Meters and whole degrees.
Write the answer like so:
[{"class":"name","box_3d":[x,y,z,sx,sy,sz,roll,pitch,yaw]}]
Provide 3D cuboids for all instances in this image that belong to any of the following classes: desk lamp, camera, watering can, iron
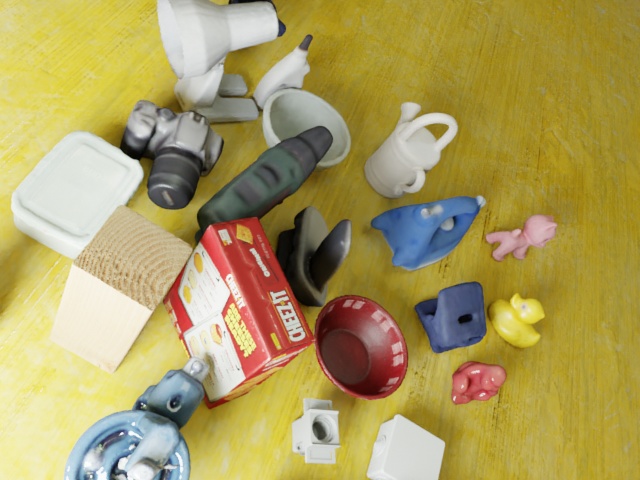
[{"class":"desk lamp","box_3d":[-0.166,-0.290,0.905,0.204,0.213,0.118,-13,69,-36]},{"class":"camera","box_3d":[-0.221,-0.124,0.842,0.143,0.100,0.137,20,53,-20]},{"class":"watering can","box_3d":[0.169,-0.174,1.051,0.101,0.193,0.172,-12,68,-36]},{"class":"iron","box_3d":[0.224,-0.039,1.035,0.259,0.141,0.118,-17,71,-37]}]

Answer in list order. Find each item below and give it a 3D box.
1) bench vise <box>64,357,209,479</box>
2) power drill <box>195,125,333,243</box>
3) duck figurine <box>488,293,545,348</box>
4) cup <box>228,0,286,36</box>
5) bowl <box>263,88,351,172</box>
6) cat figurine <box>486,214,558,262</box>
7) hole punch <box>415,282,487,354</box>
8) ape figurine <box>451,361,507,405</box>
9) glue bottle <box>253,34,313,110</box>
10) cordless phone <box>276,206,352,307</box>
[{"class":"bench vise","box_3d":[-0.180,0.197,0.587,0.122,0.219,0.207,22,52,-18]},{"class":"power drill","box_3d":[-0.092,-0.054,0.806,0.075,0.208,0.230,45,49,1]},{"class":"duck figurine","box_3d":[0.374,0.143,1.051,0.104,0.086,0.078,50,49,5]},{"class":"cup","box_3d":[-0.127,-0.404,1.078,0.118,0.094,0.092,32,50,-11]},{"class":"bowl","box_3d":[-0.034,-0.180,1.009,0.168,0.074,0.167,16,55,-23]},{"class":"cat figurine","box_3d":[0.420,-0.013,1.155,0.128,0.117,0.067,-5,64,-34]},{"class":"hole punch","box_3d":[0.235,0.131,0.969,0.109,0.091,0.101,-8,66,-35]},{"class":"ape figurine","box_3d":[0.262,0.227,0.925,0.078,0.092,0.076,33,50,-9]},{"class":"glue bottle","box_3d":[-0.053,-0.294,1.003,0.078,0.172,0.037,-7,65,-34]},{"class":"cordless phone","box_3d":[0.008,0.003,0.847,0.094,0.184,0.147,17,54,-22]}]
